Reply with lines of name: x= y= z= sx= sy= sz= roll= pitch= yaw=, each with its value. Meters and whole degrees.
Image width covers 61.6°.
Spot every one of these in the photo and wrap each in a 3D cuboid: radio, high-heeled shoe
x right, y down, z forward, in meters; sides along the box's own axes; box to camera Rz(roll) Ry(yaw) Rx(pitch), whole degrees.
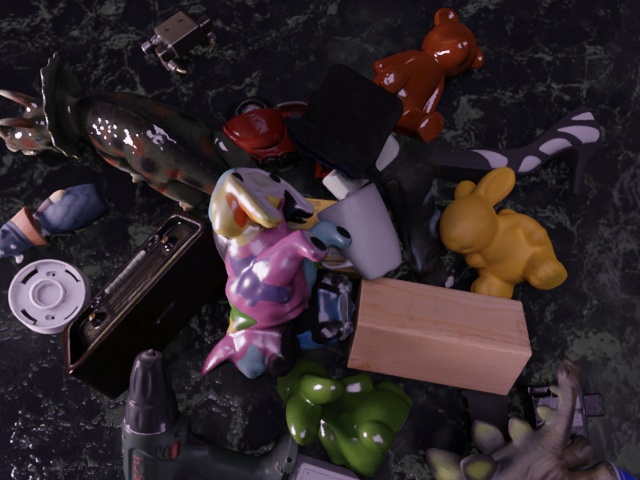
radio: x=-0.214 y=0.070 z=0.673 sx=0.229 sy=0.131 sz=0.073 roll=-48 pitch=122 yaw=-10
high-heeled shoe: x=0.281 y=-0.143 z=0.767 sx=0.249 sy=0.086 sz=0.145 roll=10 pitch=75 yaw=-5

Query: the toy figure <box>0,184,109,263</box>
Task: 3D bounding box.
toy figure: x=-0.367 y=-0.024 z=0.726 sx=0.154 sy=0.058 sz=0.064 roll=-27 pitch=104 yaw=-10

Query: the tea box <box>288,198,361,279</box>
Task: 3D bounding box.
tea box: x=-0.002 y=-0.002 z=0.732 sx=0.170 sy=0.068 sz=0.098 roll=7 pitch=79 yaw=0

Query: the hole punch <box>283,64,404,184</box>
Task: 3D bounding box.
hole punch: x=0.032 y=-0.147 z=0.698 sx=0.142 sy=0.092 sz=0.115 roll=31 pitch=90 yaw=-8

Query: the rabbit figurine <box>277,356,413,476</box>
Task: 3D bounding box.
rabbit figurine: x=0.011 y=0.210 z=0.664 sx=0.170 sy=0.159 sz=0.121 roll=28 pitch=89 yaw=18

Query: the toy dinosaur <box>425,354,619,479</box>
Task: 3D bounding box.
toy dinosaur: x=0.201 y=0.353 z=0.645 sx=0.199 sy=0.105 sz=0.471 roll=21 pitch=90 yaw=-2

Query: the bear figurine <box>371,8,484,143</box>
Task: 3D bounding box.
bear figurine: x=0.162 y=-0.238 z=0.758 sx=0.196 sy=0.132 sz=0.120 roll=-40 pitch=108 yaw=-4

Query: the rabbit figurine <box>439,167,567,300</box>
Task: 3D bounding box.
rabbit figurine: x=0.221 y=-0.013 z=0.686 sx=0.173 sy=0.122 sz=0.162 roll=18 pitch=67 yaw=-36

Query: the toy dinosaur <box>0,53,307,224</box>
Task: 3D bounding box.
toy dinosaur: x=-0.213 y=-0.122 z=0.664 sx=0.405 sy=0.192 sz=0.131 roll=18 pitch=87 yaw=20

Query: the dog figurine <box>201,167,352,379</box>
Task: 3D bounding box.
dog figurine: x=-0.079 y=0.051 z=0.608 sx=0.192 sy=0.108 sz=0.219 roll=39 pitch=110 yaw=8

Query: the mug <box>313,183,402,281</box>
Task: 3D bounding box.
mug: x=0.045 y=0.000 z=0.658 sx=0.109 sy=0.081 sz=0.107 roll=-31 pitch=91 yaw=-16

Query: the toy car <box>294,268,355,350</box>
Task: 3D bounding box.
toy car: x=-0.015 y=0.088 z=0.693 sx=0.162 sy=0.103 sz=0.109 roll=-10 pitch=77 yaw=32

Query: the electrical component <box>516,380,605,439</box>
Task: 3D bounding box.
electrical component: x=0.327 y=0.225 z=0.713 sx=0.119 sy=0.047 sz=0.075 roll=1 pitch=80 yaw=-1

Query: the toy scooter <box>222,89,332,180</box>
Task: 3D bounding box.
toy scooter: x=-0.039 y=-0.139 z=0.755 sx=0.184 sy=0.075 sz=0.135 roll=-12 pitch=81 yaw=-9

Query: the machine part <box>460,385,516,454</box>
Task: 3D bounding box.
machine part: x=0.225 y=0.230 z=0.713 sx=0.084 sy=0.039 sz=0.139 roll=1 pitch=78 yaw=-7

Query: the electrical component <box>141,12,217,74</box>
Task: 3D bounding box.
electrical component: x=-0.202 y=-0.292 z=0.794 sx=0.102 sy=0.045 sz=0.078 roll=-44 pitch=56 yaw=-12

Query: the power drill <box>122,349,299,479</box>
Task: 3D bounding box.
power drill: x=-0.132 y=0.245 z=0.639 sx=0.207 sy=0.086 sz=0.231 roll=10 pitch=108 yaw=-13

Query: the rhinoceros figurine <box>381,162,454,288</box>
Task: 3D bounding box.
rhinoceros figurine: x=0.135 y=-0.012 z=0.709 sx=0.073 sy=0.112 sz=0.190 roll=-9 pitch=117 yaw=21
